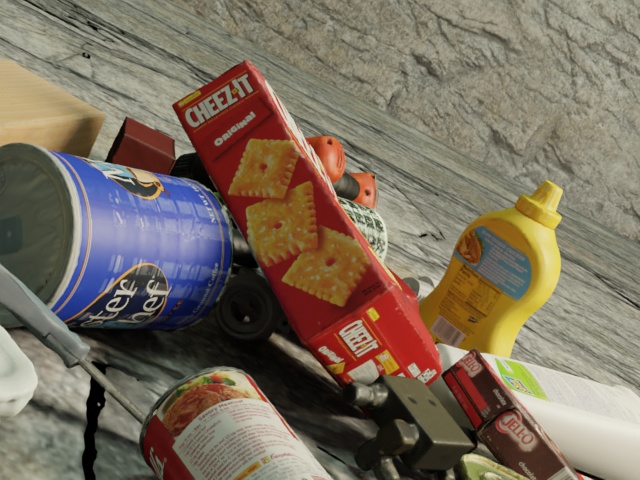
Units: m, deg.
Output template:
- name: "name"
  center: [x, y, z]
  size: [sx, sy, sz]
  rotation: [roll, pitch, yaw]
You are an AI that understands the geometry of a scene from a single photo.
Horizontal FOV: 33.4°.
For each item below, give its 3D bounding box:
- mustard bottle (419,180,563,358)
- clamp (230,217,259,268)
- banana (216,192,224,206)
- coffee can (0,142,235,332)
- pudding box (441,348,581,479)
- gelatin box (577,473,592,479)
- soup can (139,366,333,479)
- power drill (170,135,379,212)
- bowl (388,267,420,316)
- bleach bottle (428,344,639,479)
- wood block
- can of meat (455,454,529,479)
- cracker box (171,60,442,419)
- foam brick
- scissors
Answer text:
- name: "mustard bottle"
  center: [0.156, 0.033, 0.942]
  size: [0.058, 0.192, 0.096]
  rotation: [13, 21, -50]
- name: "clamp"
  center: [-0.103, -0.012, 0.911]
  size: [0.120, 0.039, 0.171]
  rotation: [41, 14, 24]
- name: "banana"
  center: [-0.168, -0.040, 0.834]
  size: [0.198, 0.037, 0.069]
  rotation: [19, 34, 14]
- name: "coffee can"
  center: [-0.134, 0.003, 0.643]
  size: [0.103, 0.103, 0.140]
  rotation: [37, 15, 30]
- name: "pudding box"
  center: [0.141, 0.141, 0.762]
  size: [0.113, 0.039, 0.090]
  rotation: [52, 5, -22]
- name: "gelatin box"
  center: [0.223, 0.212, 0.772]
  size: [0.089, 0.030, 0.073]
  rotation: [26, 12, -15]
- name: "soup can"
  center: [-0.033, 0.116, 0.505]
  size: [0.068, 0.068, 0.102]
  rotation: [17, 18, -43]
- name: "power drill"
  center: [-0.035, -0.057, 1.084]
  size: [0.185, 0.057, 0.187]
  rotation: [-2, -10, 26]
- name: "bowl"
  center: [0.029, 0.041, 0.890]
  size: [0.162, 0.055, 0.162]
  rotation: [38, 8, -6]
- name: "bleach bottle"
  center: [0.167, 0.134, 0.880]
  size: [0.250, 0.068, 0.103]
  rotation: [21, 15, -24]
- name: "wood block"
  center: [-0.234, -0.060, 0.700]
  size: [0.091, 0.090, 0.206]
  rotation: [30, 14, 5]
- name: "can of meat"
  center: [0.078, 0.167, 0.515]
  size: [0.057, 0.084, 0.102]
  rotation: [26, 14, -11]
- name: "cracker box"
  center: [-0.005, 0.001, 0.744]
  size: [0.214, 0.072, 0.164]
  rotation: [60, 3, 32]
- name: "foam brick"
  center: [-0.165, -0.072, 0.972]
  size: [0.051, 0.053, 0.078]
  rotation: [25, 12, -16]
- name: "scissors"
  center: [-0.131, 0.046, 0.521]
  size: [0.202, 0.016, 0.096]
  rotation: [44, -11, 2]
